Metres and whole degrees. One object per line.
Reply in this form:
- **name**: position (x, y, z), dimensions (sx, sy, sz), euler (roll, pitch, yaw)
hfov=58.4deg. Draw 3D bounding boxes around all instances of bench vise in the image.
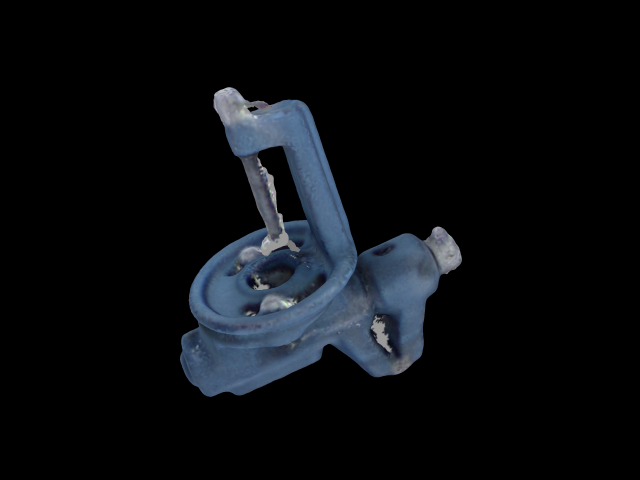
- **bench vise**: position (-0.003, -0.003, 0.409), dimensions (0.208, 0.220, 0.121), euler (-18, 31, -32)
